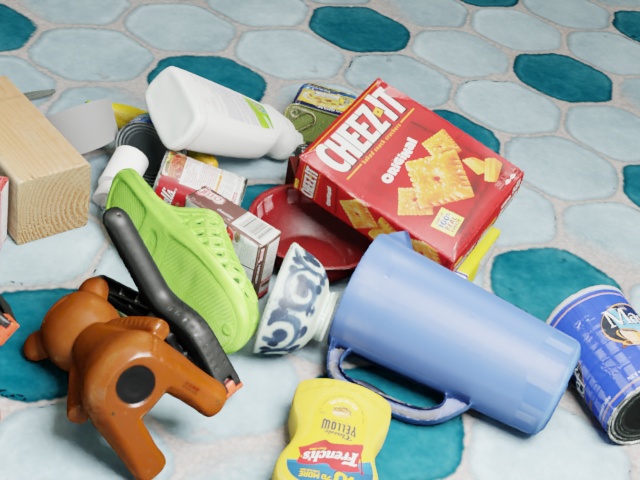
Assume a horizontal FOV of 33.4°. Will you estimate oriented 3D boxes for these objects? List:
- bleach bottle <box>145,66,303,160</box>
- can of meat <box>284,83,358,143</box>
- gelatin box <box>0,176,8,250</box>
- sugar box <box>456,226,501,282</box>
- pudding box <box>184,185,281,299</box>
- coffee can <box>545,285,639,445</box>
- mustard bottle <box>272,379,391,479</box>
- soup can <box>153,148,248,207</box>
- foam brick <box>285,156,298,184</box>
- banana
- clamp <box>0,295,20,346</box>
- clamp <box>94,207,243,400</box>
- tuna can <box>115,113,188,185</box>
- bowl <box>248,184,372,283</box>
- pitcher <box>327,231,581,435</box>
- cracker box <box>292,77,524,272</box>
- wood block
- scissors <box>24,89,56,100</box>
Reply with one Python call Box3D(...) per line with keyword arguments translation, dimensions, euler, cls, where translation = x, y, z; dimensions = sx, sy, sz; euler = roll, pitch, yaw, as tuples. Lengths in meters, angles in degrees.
Box3D(translation=(-0.102, -0.140, 1.334), dimensions=(0.250, 0.068, 0.103), euler=(12, 44, -53), cls="bleach bottle")
Box3D(translation=(0.006, -0.171, 1.476), dimensions=(0.102, 0.057, 0.084), euler=(17, 34, 3), cls="can of meat")
Box3D(translation=(-0.376, -0.034, 1.150), dimensions=(0.073, 0.089, 0.030), euler=(13, 40, -2), cls="gelatin box")
Box3D(translation=(0.140, 0.025, 1.268), dimensions=(0.093, 0.048, 0.176), euler=(25, 37, 16), cls="sugar box")
Box3D(translation=(-0.103, 0.006, 1.182), dimensions=(0.114, 0.090, 0.039), euler=(33, 42, 23), cls="pudding box")
Box3D(translation=(0.315, 0.131, 1.135), dimensions=(0.102, 0.103, 0.140), euler=(-4, 40, -22), cls="coffee can")
Box3D(translation=(0.007, 0.212, 0.972), dimensions=(0.096, 0.058, 0.191), euler=(16, 37, 1), cls="mustard bottle")
Box3D(translation=(-0.144, -0.059, 1.262), dimensions=(0.102, 0.069, 0.068), euler=(20, 36, -8), cls="soup can")
Box3D(translation=(-0.002, -0.069, 1.343), dimensions=(0.078, 0.051, 0.053), euler=(3, 39, -13), cls="foam brick")
Box3D(translation=(-0.206, -0.132, 1.368), dimensions=(0.198, 0.037, 0.069), euler=(25, 24, 15), cls="banana")
Box3D(translation=(-0.367, 0.037, 1.061), dimensions=(0.172, 0.039, 0.120), euler=(39, 6, 30), cls="clamp")
Box3D(translation=(-0.159, 0.078, 1.063), dimensions=(0.036, 0.165, 0.210), euler=(-38, 86, -30), cls="clamp")
Box3D(translation=(-0.206, -0.112, 1.309), dimensions=(0.086, 0.086, 0.033), euler=(21, 36, 11), cls="tuna can")
Box3D(translation=(-0.008, 0.002, 1.245), dimensions=(0.162, 0.055, 0.162), euler=(8, 37, -7), cls="bowl")
Box3D(translation=(0.133, 0.110, 1.101), dimensions=(0.243, 0.149, 0.144), euler=(26, 23, 12), cls="pitcher")
Box3D(translation=(0.103, -0.070, 1.228), dimensions=(0.214, 0.072, 0.164), euler=(35, 59, 13), cls="cracker box")
Box3D(translation=(-0.357, -0.097, 1.239), dimensions=(0.090, 0.090, 0.206), euler=(-20, 48, -35), cls="wood block")
Box3D(translation=(-0.429, -0.162, 1.364), dimensions=(0.201, 0.016, 0.096), euler=(-7, 42, -25), cls="scissors")
